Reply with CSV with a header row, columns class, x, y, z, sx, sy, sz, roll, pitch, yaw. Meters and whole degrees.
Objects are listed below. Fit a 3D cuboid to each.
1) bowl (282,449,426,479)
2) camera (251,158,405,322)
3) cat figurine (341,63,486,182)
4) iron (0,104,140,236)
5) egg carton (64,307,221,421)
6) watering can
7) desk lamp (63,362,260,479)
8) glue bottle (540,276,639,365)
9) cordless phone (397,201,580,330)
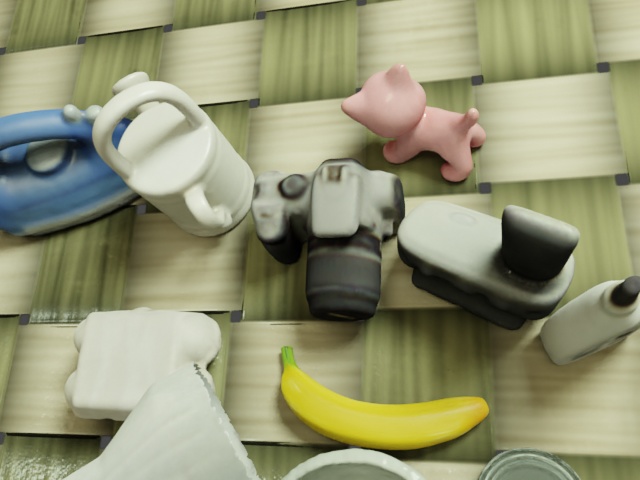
class,x,y,z,sx,sy,sz,roll,pitch,yaw
bowl,0.034,0.252,0.449,0.167,0.075,0.167,-4,70,12
camera,0.005,0.002,0.531,0.143,0.101,0.137,-2,71,13
cat figurine,0.090,-0.119,0.544,0.127,0.118,0.067,17,76,19
iron,-0.284,-0.097,0.615,0.258,0.142,0.118,-16,68,8
egg carton,-0.168,0.119,0.549,0.150,0.069,0.107,-3,70,13
watering can,-0.146,-0.086,0.548,0.172,0.194,0.101,34,82,22
desk lamp,-0.121,0.195,0.432,0.203,0.214,0.117,-34,66,0
glue bottle,0.211,0.054,0.422,0.078,0.173,0.037,-24,67,5
cordless phone,0.131,-0.003,0.456,0.147,0.185,0.094,20,77,20
